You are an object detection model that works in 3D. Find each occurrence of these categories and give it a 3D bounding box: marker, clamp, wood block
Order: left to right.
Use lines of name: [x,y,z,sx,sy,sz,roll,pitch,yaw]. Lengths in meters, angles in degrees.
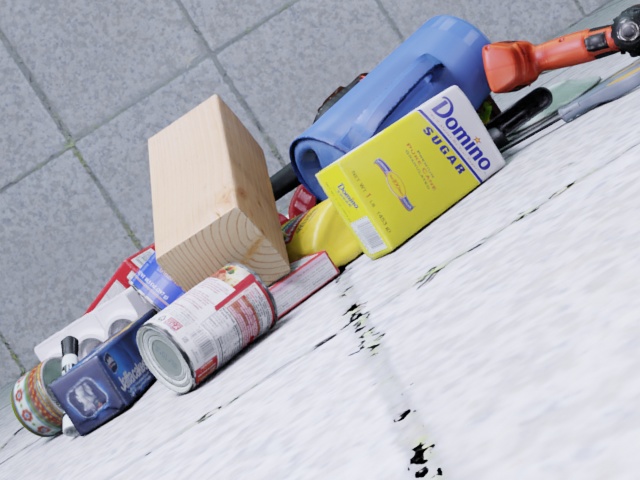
marker: [-0.249,0.143,1.066,0.020,0.020,0.121,-31,43,15]
wood block: [-0.100,-0.038,1.018,0.091,0.090,0.206,-32,36,11]
clamp: [0.002,-0.094,1.213,0.164,0.036,0.210,20,-83,-56]
clamp: [0.180,-0.110,1.174,0.120,0.039,0.172,-34,4,-32]

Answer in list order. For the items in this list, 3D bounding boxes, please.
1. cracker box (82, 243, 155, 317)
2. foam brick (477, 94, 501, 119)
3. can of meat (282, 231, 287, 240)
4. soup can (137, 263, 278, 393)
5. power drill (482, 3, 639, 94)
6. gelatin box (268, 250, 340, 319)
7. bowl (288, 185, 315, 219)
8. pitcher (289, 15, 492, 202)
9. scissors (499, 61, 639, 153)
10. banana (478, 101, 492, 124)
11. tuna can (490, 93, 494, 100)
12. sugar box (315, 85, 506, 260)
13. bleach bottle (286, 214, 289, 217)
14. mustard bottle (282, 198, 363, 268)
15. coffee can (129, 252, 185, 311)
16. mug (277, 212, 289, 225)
cracker box: [-0.237,0.088,1.389,0.214,0.072,0.164,-49,-6,30]
foam brick: [0.189,-0.137,1.315,0.051,0.053,0.078,-29,6,39]
can of meat: [-0.081,0.031,1.098,0.102,0.057,0.084,-22,51,67]
soup can: [-0.094,0.073,0.891,0.102,0.068,0.069,-37,6,-36]
power drill: [0.268,-0.198,1.102,0.188,0.057,0.184,-10,5,28]
gelatin box: [-0.035,0.049,0.997,0.089,0.030,0.073,-36,7,-29]
bowl: [0.036,-0.064,1.360,0.162,0.055,0.162,-37,25,20]
pitcher: [0.091,-0.138,1.153,0.149,0.145,0.242,11,52,51]
scissors: [0.248,-0.126,1.020,0.202,0.016,0.096,-32,4,9]
banana: [0.127,-0.096,1.262,0.198,0.037,0.069,-36,-39,14]
tuna can: [0.200,-0.181,1.496,0.086,0.086,0.034,-33,3,-9]
sugar box: [0.087,-0.065,0.978,0.176,0.093,0.048,-36,6,-33]
bleach bottle: [-0.067,0.005,1.490,0.251,0.068,0.102,-30,5,5]
mustard bottle: [-0.008,0.001,1.116,0.096,0.058,0.192,-55,12,-22]
coffee can: [-0.132,0.026,1.205,0.140,0.103,0.103,-50,6,-4]
mug: [-0.063,0.011,1.305,0.117,0.093,0.081,2,13,21]
